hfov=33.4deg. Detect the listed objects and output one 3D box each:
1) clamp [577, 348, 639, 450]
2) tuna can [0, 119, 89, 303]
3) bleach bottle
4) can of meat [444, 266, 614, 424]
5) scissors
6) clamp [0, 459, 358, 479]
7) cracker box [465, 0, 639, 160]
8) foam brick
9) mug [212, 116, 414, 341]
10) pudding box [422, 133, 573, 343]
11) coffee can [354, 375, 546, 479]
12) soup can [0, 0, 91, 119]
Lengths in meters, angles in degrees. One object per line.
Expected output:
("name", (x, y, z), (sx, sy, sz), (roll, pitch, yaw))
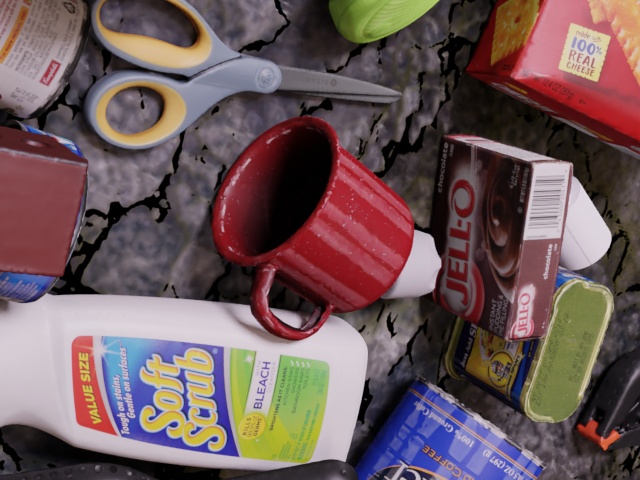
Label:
("clamp", (0.276, 0.111, 0.834), (0.171, 0.039, 0.120), (-41, 116, -9))
("tuna can", (-0.147, -0.013, 0.519), (0.033, 0.086, 0.086), (18, 96, -35))
("bleach bottle", (-0.099, 0.082, 0.593), (0.250, 0.068, 0.102), (7, 103, -29))
("can of meat", (0.138, 0.061, 0.710), (0.057, 0.084, 0.102), (10, 100, -32))
("scissors", (-0.047, -0.077, 0.599), (0.201, 0.016, 0.096), (22, 96, -34))
("clamp", (-0.100, 0.172, 0.616), (0.209, 0.036, 0.165), (8, 133, -19))
("cracker box", (0.211, -0.169, 0.671), (0.164, 0.072, 0.214), (22, 95, -23))
("foam brick", (-0.142, -0.020, 0.433), (0.078, 0.053, 0.051), (9, 101, -35))
("mug", (-0.004, 0.001, 0.600), (0.081, 0.093, 0.117), (36, 62, -38))
("pudding box", (0.108, -0.003, 0.668), (0.039, 0.090, 0.113), (0, 105, -32))
("coffee can", (0.065, 0.174, 0.692), (0.102, 0.103, 0.140), (38, 85, -33))
("soup can", (-0.166, -0.106, 0.489), (0.102, 0.069, 0.068), (26, 92, -34))
